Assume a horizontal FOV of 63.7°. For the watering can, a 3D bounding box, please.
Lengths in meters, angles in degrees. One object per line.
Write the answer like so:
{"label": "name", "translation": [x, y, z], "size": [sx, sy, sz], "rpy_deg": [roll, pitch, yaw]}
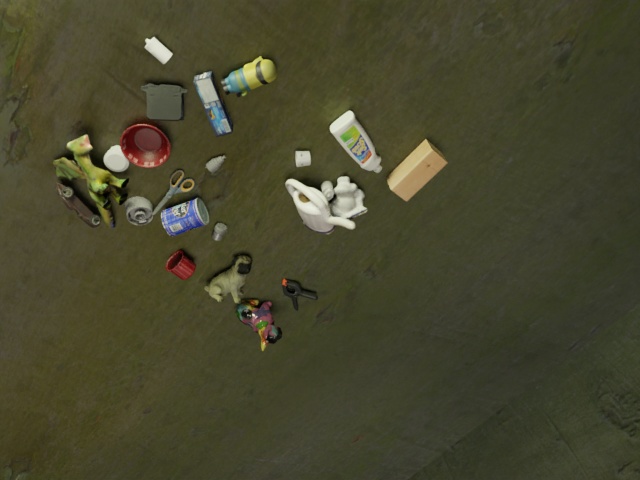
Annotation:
{"label": "watering can", "translation": [0.006, -0.092, 1.831], "size": [0.105, 0.352, 0.220], "rpy_deg": [-44, 151, -12]}

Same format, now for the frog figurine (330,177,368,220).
{"label": "frog figurine", "translation": [0.097, -0.155, 1.920], "size": [0.136, 0.123, 0.160], "rpy_deg": [-24, 89, 19]}

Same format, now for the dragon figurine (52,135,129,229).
{"label": "dragon figurine", "translation": [-0.792, -0.197, 1.754], "size": [0.242, 0.125, 0.401], "rpy_deg": [33, 139, -2]}
